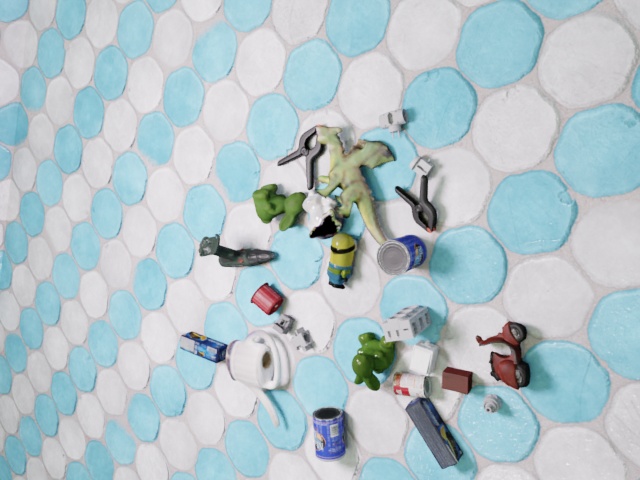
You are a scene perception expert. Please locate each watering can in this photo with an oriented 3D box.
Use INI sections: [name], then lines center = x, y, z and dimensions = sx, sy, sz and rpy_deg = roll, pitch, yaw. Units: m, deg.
[watering can]
center = -0.232, 0.488, 1.850
dimensions = 0.224, 0.104, 0.346
rpy_deg = 2, 97, 32

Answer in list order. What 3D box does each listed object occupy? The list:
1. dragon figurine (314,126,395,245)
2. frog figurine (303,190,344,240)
[dragon figurine]
center = 0.125, -0.194, 1.574
dimensions = 0.413, 0.123, 0.240
rpy_deg = 43, 107, 11
[frog figurine]
center = 0.005, -0.084, 1.668
dimensions = 0.163, 0.122, 0.135
rpy_deg = -115, 40, -51
